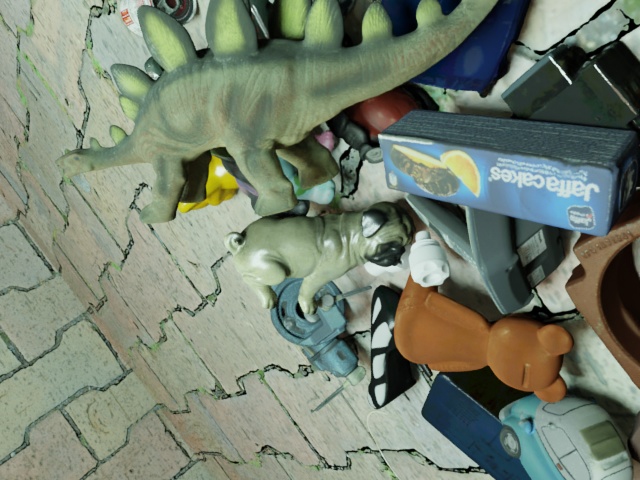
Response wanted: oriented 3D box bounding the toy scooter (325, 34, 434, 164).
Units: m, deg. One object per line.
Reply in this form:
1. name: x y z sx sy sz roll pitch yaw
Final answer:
1. toy scooter: 0.027 -0.142 0.563 0.184 0.135 0.075 44 144 10

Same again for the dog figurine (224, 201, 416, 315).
1. dog figurine: 0.000 -0.005 0.657 0.190 0.172 0.121 -37 54 36

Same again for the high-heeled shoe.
1. high-heeled shoe: 0.092 0.170 0.825 0.145 0.086 0.248 58 150 16

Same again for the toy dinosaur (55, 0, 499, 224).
1. toy dinosaur: -0.058 -0.125 0.480 0.472 0.105 0.198 -8 114 19

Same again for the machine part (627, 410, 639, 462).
1. machine part: 0.395 0.211 0.517 0.180 0.056 0.179 30 141 28

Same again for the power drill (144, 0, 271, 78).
1. power drill: -0.128 -0.253 0.675 0.207 0.086 0.231 -24 107 33

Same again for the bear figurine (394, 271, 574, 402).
1. bear figurine: 0.192 0.102 0.630 0.196 0.132 0.120 3 126 27

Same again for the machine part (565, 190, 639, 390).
1. machine part: 0.324 0.042 0.422 0.201 0.087 0.201 53 147 0

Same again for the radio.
1. radio: 0.251 0.257 0.713 0.230 0.073 0.131 38 144 23

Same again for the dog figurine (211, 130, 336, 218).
1. dog figurine: -0.097 -0.109 0.663 0.219 0.108 0.191 17 158 -29

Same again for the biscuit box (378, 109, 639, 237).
1. biscuit box: 0.149 -0.063 0.452 0.203 0.063 0.059 18 135 40

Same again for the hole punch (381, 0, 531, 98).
1. hole punch: 0.111 -0.192 0.464 0.116 0.092 0.142 31 137 22

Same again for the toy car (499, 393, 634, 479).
1. toy car: 0.279 0.230 0.585 0.102 0.109 0.162 98 157 -47

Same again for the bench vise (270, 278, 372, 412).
1. bench vise: 0.002 0.137 0.841 0.223 0.129 0.240 61 162 11

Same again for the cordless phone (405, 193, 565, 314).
1. cordless phone: 0.148 -0.019 0.557 0.184 0.089 0.146 43 -179 38

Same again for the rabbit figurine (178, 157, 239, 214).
1. rabbit figurine: -0.172 -0.110 0.833 0.173 0.162 0.121 -7 103 33

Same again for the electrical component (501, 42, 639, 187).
1. electrical component: 0.219 -0.093 0.450 0.134 0.058 0.115 50 144 3
